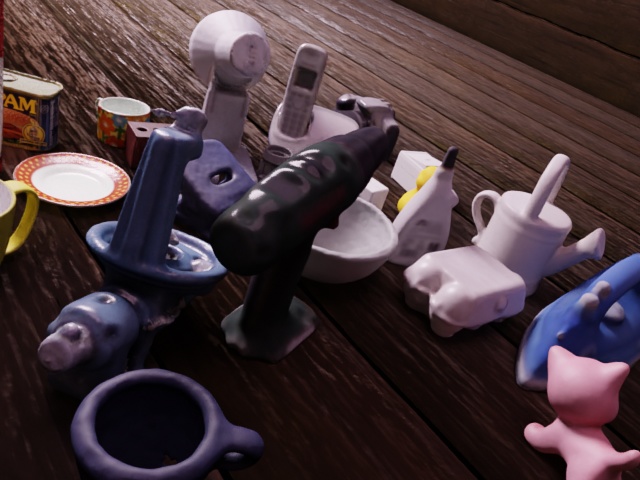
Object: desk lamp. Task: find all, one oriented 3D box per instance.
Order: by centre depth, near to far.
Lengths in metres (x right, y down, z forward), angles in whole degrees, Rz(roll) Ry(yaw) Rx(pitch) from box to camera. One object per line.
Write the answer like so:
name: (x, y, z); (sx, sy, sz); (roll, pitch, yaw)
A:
desk lamp: (-0.129, -0.213, 0.837); (0.118, 0.213, 0.202); (4, 33, -23)

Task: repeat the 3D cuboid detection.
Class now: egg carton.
egg carton: (0.177, 0.062, 0.698); (0.151, 0.069, 0.107); (-8, 39, -37)

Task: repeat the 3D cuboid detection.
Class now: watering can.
watering can: (0.294, -0.023, 0.776); (0.172, 0.194, 0.101); (21, 30, 5)

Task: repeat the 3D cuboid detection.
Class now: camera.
camera: (0.061, -0.221, 1.066); (0.137, 0.101, 0.142); (-7, 39, -37)

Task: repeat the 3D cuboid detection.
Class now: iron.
iron: (0.330, 0.083, 0.674); (0.259, 0.141, 0.118); (-14, 43, -43)

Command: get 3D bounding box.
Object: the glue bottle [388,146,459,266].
glue bottle: (0.144, -0.043, 0.747); (0.078, 0.173, 0.037); (9, 31, -15)

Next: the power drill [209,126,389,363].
power drill: (-0.021, 0.004, 0.546); (0.075, 0.208, 0.230); (29, 32, 18)

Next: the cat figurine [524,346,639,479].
cat figurine: (0.244, 0.163, 0.520); (0.067, 0.118, 0.127); (11, 31, -12)

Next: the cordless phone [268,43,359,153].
cordless phone: (0.002, -0.215, 0.939); (0.147, 0.185, 0.094); (15, 30, -5)

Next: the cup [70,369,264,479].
cup: (-0.101, 0.150, 0.376); (0.118, 0.095, 0.091); (11, 31, -12)

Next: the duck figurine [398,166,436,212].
duck figurine: (0.170, -0.071, 0.894); (0.077, 0.086, 0.104); (12, 31, -11)

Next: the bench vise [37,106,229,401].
bench vise: (-0.131, 0.015, 0.456); (0.121, 0.220, 0.207); (12, 31, -11)

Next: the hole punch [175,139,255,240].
hole punch: (-0.131, -0.066, 0.717); (0.101, 0.091, 0.109); (28, 31, 16)

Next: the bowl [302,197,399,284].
bowl: (0.006, 0.002, 0.696); (0.167, 0.075, 0.167); (14, 30, -8)
